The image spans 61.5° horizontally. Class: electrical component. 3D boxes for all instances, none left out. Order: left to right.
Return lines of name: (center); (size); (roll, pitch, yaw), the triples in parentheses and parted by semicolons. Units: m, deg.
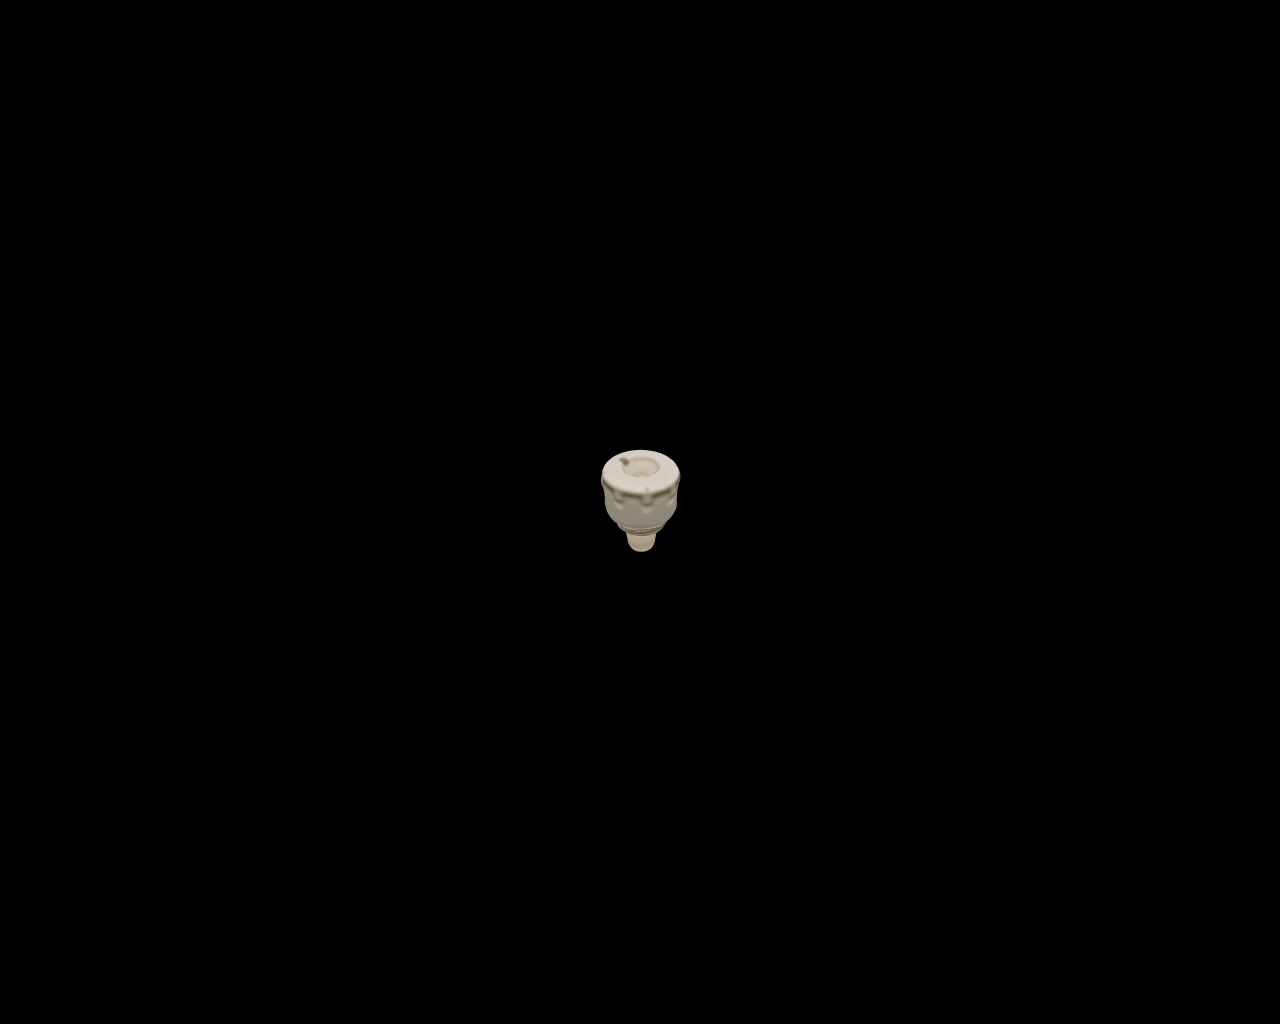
electrical component: (0.001, -0.003, 0.650); (0.048, 0.062, 0.048); (0, 36, 0)
